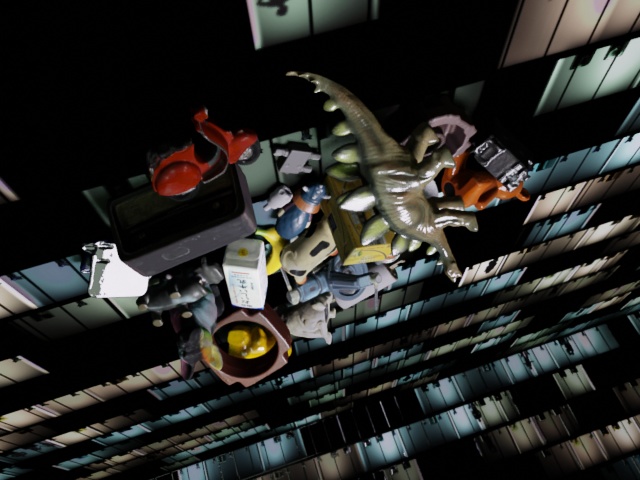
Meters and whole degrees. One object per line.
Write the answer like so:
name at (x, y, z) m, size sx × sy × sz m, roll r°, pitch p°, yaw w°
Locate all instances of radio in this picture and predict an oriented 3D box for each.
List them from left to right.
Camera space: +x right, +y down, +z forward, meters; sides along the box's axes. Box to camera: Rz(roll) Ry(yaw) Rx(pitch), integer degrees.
radio at (-0.225, -0.039, 0.888) m, size 0.230 × 0.131 × 0.073 m, roll -22°, pitch 153°, yaw 4°

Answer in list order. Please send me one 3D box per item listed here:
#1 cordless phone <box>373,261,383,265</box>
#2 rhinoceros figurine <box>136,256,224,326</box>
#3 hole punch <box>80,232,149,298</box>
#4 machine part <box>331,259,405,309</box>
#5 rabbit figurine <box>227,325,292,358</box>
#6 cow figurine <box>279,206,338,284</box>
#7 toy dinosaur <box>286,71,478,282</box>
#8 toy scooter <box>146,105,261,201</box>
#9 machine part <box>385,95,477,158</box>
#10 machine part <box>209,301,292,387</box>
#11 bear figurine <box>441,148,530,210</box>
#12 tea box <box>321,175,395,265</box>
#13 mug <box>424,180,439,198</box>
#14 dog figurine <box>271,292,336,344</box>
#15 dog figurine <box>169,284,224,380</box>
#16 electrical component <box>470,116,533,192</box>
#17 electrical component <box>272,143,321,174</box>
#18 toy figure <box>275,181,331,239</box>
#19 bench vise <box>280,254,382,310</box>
cordless phone at (0.170, -0.039, 1.190) m, size 0.184 × 0.089 × 0.146 m, roll -28°, pitch 142°, yaw 0°
rhinoceros figurine at (-0.288, 0.103, 1.116) m, size 0.190 × 0.112 × 0.073 m, roll -24°, pitch 121°, yaw 12°
hole punch at (-0.375, 0.036, 0.989) m, size 0.142 × 0.092 × 0.115 m, roll 5°, pitch 113°, yaw -34°
machine part at (0.118, 0.113, 1.426) m, size 0.243 × 0.079 × 0.079 m, roll -31°, pitch 150°, yaw 20°
rabbit figurine at (-0.160, 0.296, 1.483) m, size 0.173 × 0.121 × 0.162 m, roll 2°, pitch -179°, yaw 9°
cow figurine at (-0.002, -0.003, 1.124) m, size 0.195 × 0.085 × 0.127 m, roll -40°, pitch 161°, yaw -6°
toy dinosaur at (0.120, -0.098, 0.879) m, size 0.199 × 0.105 × 0.470 m, roll -30°, pitch 115°, yaw 6°
toy scooter at (-0.188, -0.136, 0.806) m, size 0.184 × 0.075 × 0.135 m, roll -25°, pitch 151°, yaw 3°
machine part at (0.194, -0.184, 0.987) m, size 0.179 × 0.056 × 0.179 m, roll -16°, pitch 152°, yaw -9°
machine part at (-0.188, 0.251, 1.345) m, size 0.201 × 0.087 × 0.201 m, roll -33°, pitch 113°, yaw 11°
bear figurine at (0.357, -0.130, 1.121) m, size 0.196 × 0.120 × 0.131 m, roll -12°, pitch 147°, yaw -18°
tea box at (0.069, -0.044, 1.027) m, size 0.098 × 0.170 × 0.068 m, roll -4°, pitch 150°, yaw -24°
mug at (0.163, -0.069, 1.031) m, size 0.081 × 0.109 × 0.107 m, roll -12°, pitch -173°, yaw -38°
dog figurine at (-0.066, 0.192, 1.393) m, size 0.191 × 0.121 × 0.172 m, roll 4°, pitch 138°, yaw 12°
dog figurine at (-0.266, 0.200, 1.185) m, size 0.108 × 0.219 × 0.191 m, roll -16°, pitch 151°, yaw 0°
electrical component at (0.349, -0.171, 1.028) m, size 0.115 × 0.134 × 0.058 m, roll 42°, pitch 127°, yaw -10°
electrical component at (-0.047, -0.141, 0.941) m, size 0.094 × 0.021 × 0.063 m, roll 1°, pitch 146°, yaw -34°
toy figure at (-0.037, -0.064, 1.045) m, size 0.064 × 0.058 × 0.154 m, roll 0°, pitch 141°, yaw -40°
bench vise at (0.042, 0.092, 1.254) m, size 0.223 × 0.128 × 0.241 m, roll -9°, pitch -176°, yaw -34°
